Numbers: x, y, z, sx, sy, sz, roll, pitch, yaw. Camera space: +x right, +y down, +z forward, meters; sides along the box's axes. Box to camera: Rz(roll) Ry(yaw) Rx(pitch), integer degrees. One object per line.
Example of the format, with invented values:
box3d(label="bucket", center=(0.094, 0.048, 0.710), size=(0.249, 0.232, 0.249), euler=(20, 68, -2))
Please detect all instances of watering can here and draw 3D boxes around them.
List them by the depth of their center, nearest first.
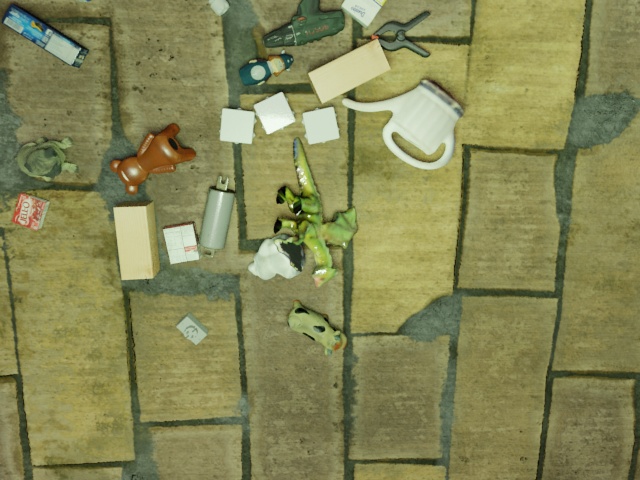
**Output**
box3d(label="watering can", center=(0.251, -0.351, 1.437), size=(0.346, 0.105, 0.223), euler=(37, 96, -10))

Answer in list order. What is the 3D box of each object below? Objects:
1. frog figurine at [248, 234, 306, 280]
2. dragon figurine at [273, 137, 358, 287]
box3d(label="frog figurine", center=(-0.125, 0.060, 1.507), size=(0.136, 0.126, 0.157), euler=(40, 133, -20))
box3d(label="dragon figurine", center=(0.004, -0.074, 1.470), size=(0.241, 0.121, 0.415), euler=(16, 74, -34))
